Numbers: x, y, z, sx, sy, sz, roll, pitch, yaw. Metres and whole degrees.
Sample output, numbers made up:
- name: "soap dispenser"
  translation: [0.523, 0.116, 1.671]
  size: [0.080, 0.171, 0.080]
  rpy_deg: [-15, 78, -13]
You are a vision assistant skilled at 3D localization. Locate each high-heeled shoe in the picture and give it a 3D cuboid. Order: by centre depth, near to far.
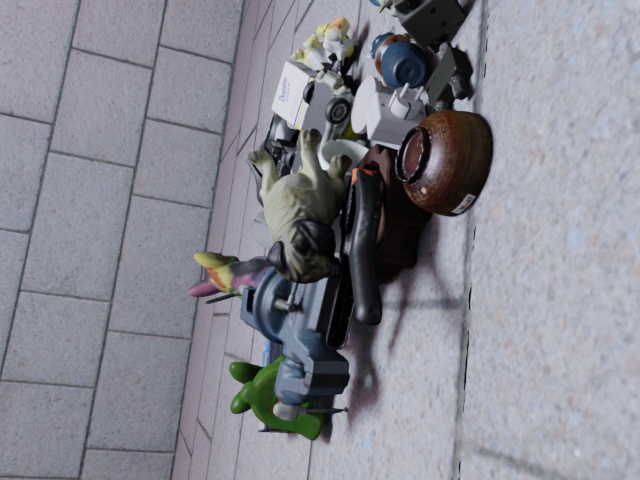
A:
- name: "high-heeled shoe"
  translation: [-0.037, -0.163, 1.061]
  size: [0.249, 0.145, 0.086]
  rpy_deg: [-38, -4, 13]

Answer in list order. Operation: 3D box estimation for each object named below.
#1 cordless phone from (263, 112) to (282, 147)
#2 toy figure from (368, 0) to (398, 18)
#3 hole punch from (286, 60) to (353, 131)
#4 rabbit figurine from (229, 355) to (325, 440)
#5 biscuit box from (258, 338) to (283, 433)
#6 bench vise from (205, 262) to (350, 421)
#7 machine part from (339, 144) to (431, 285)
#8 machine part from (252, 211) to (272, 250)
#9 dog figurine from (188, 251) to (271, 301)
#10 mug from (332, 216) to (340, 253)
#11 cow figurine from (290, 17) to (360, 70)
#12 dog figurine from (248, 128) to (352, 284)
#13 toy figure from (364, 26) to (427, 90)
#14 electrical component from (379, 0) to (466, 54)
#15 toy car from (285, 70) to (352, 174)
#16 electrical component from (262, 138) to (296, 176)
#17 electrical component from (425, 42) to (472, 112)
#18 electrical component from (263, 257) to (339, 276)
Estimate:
- name: "cordless phone"
  translation: [-0.046, -0.187, 1.142]
  size: [0.146, 0.089, 0.184]
  rpy_deg: [-66, 34, 34]
- name: "toy figure"
  translation: [0.107, -0.353, 0.726]
  size: [0.180, 0.082, 0.089]
  rpy_deg: [-103, 26, -55]
- name: "hole punch"
  translation: [0.013, -0.243, 0.970]
  size: [0.116, 0.092, 0.142]
  rpy_deg: [17, 99, 40]
- name: "rabbit figurine"
  translation: [-0.065, 0.243, 0.860]
  size: [0.170, 0.159, 0.121]
  rpy_deg: [129, 139, -85]
- name: "biscuit box"
  translation: [-0.072, 0.244, 0.979]
  size: [0.059, 0.063, 0.202]
  rpy_deg: [130, 146, -59]
- name: "bench vise"
  translation: [-0.049, 0.119, 0.745]
  size: [0.241, 0.129, 0.223]
  rpy_deg: [14, 103, 50]
- name: "machine part"
  translation: [0.076, -0.031, 0.686]
  size: [0.179, 0.056, 0.179]
  rpy_deg: [-170, 90, -73]
- name: "machine part"
  translation: [-0.058, -0.005, 0.976]
  size: [0.243, 0.079, 0.079]
  rpy_deg: [21, 101, 56]
- name: "dog figurine"
  translation: [-0.123, 0.081, 0.973]
  size: [0.192, 0.219, 0.108]
  rpy_deg: [-127, 46, -67]
- name: "mug"
  translation: [-0.002, -0.002, 0.826]
  size: [0.081, 0.107, 0.109]
  rpy_deg: [152, 122, -69]
- name: "cow figurine"
  translation: [0.020, -0.340, 0.984]
  size: [0.068, 0.098, 0.167]
  rpy_deg: [-50, 20, -14]
- name: "dog figurine"
  translation: [-0.012, -0.017, 0.683]
  size: [0.121, 0.172, 0.190]
  rpy_deg: [-23, 60, 27]
- name: "toy figure"
  translation: [0.101, -0.241, 0.719]
  size: [0.155, 0.064, 0.057]
  rpy_deg: [-101, -11, -59]
- name: "electrical component"
  translation: [0.119, -0.264, 0.624]
  size: [0.078, 0.102, 0.045]
  rpy_deg: [-38, 47, 32]
- name: "toy car"
  translation: [-0.001, -0.163, 0.840]
  size: [0.074, 0.056, 0.201]
  rpy_deg: [46, 132, 34]
- name: "electrical component"
  translation: [-0.042, -0.138, 0.977]
  size: [0.115, 0.134, 0.058]
  rpy_deg: [-117, 41, -65]
- name: "electrical component"
  translation: [0.144, -0.181, 0.612]
  size: [0.063, 0.021, 0.094]
  rpy_deg: [120, 153, -49]
- name: "electrical component"
  translation: [-0.027, 0.060, 0.850]
  size: [0.075, 0.119, 0.047]
  rpy_deg: [-94, 22, -44]
